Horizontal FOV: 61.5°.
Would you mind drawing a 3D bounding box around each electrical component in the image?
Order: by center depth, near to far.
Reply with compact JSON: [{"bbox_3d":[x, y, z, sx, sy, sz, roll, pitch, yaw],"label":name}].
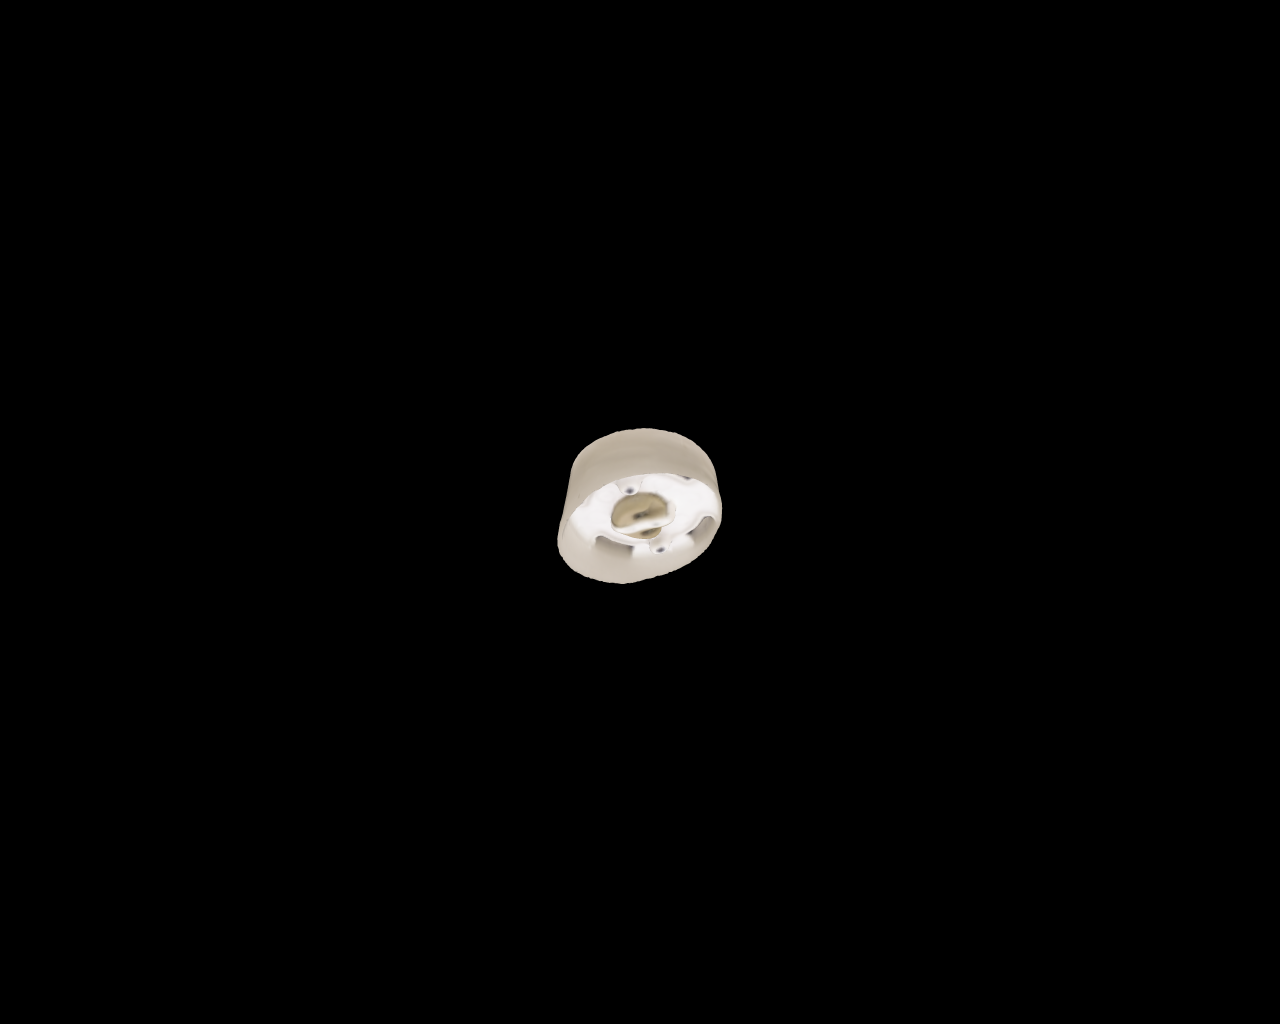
[{"bbox_3d":[0.001,-0.003,0.650,0.099,0.064,0.099,0,-39,0],"label":"electrical component"}]
